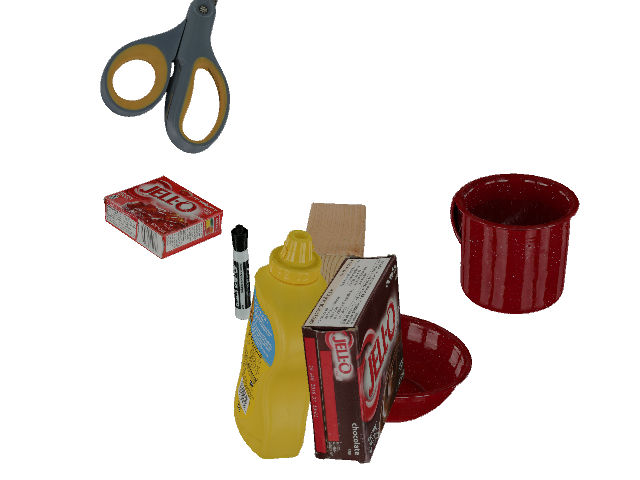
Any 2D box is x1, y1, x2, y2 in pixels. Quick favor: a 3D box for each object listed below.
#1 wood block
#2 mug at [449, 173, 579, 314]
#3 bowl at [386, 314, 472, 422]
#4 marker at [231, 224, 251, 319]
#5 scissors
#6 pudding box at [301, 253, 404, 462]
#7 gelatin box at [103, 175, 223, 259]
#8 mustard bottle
[{"bbox_3d":[0.022,0.021,1.652,0.091,0.090,0.206,3,24,3],"label":"wood block"},{"bbox_3d":[0.143,-0.001,0.840,0.093,0.081,0.117,-22,34,-31],"label":"mug"},{"bbox_3d":[0.067,0.132,1.058,0.162,0.055,0.162,3,25,-1],"label":"bowl"},{"bbox_3d":[-0.089,0.036,1.205,0.020,0.121,0.020,0,32,0],"label":"marker"},{"bbox_3d":[-0.102,-0.154,0.740,0.096,0.202,0.016,6,-23,-19],"label":"scissors"},{"bbox_3d":[0.023,0.070,0.663,0.039,0.090,0.113,1,22,14],"label":"pudding box"},{"bbox_3d":[-0.147,-0.024,0.999,0.089,0.030,0.073,31,39,34],"label":"gelatin box"},{"bbox_3d":[-0.031,0.077,0.866,0.058,0.192,0.096,0,32,-16],"label":"mustard bottle"}]
